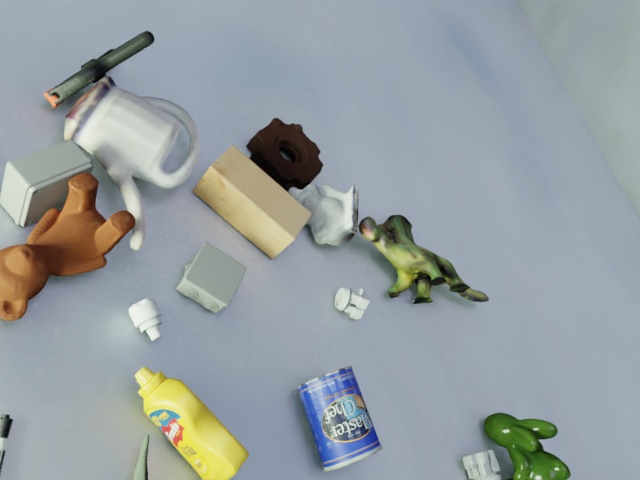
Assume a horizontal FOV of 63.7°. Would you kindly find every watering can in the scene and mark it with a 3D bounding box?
[{"bbox_3d":[-0.331,-0.154,0.889,0.223,0.102,0.356,29,42,-19],"label":"watering can"}]

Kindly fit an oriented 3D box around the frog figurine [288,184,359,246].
[{"bbox_3d":[0.003,-0.056,1.113,0.159,0.121,0.139,1,78,6],"label":"frog figurine"}]

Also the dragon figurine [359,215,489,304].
[{"bbox_3d":[0.240,0.030,1.232,0.408,0.120,0.248,16,44,-41],"label":"dragon figurine"}]
